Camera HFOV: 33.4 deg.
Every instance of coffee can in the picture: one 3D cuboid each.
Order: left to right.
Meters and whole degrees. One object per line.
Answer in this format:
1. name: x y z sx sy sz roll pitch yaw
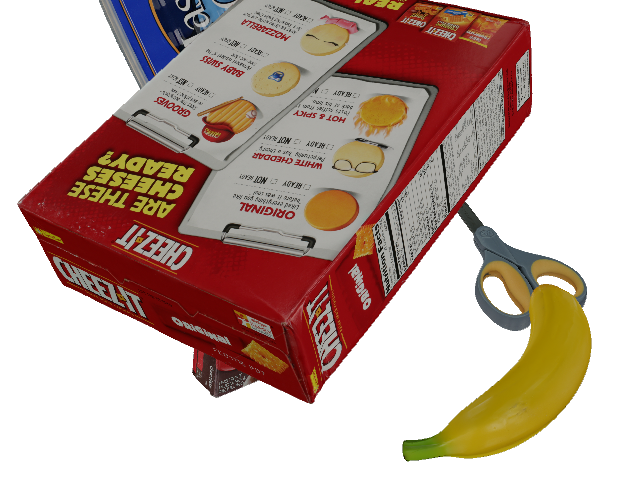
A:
1. coffee can: -0.071 -0.160 0.740 0.140 0.103 0.103 -25 1 -2

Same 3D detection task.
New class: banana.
1. banana: 0.124 0.074 0.636 0.070 0.037 0.197 13 31 31

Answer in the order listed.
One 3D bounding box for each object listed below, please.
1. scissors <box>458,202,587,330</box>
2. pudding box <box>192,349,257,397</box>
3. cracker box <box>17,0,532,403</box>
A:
1. scissors: 0.157 0.003 0.883 0.096 0.016 0.201 0 37 -3
2. pudding box: -0.041 0.059 0.812 0.113 0.090 0.039 -21 44 -35
3. cracker box: -0.014 -0.041 0.538 0.164 0.213 0.072 21 -34 30
